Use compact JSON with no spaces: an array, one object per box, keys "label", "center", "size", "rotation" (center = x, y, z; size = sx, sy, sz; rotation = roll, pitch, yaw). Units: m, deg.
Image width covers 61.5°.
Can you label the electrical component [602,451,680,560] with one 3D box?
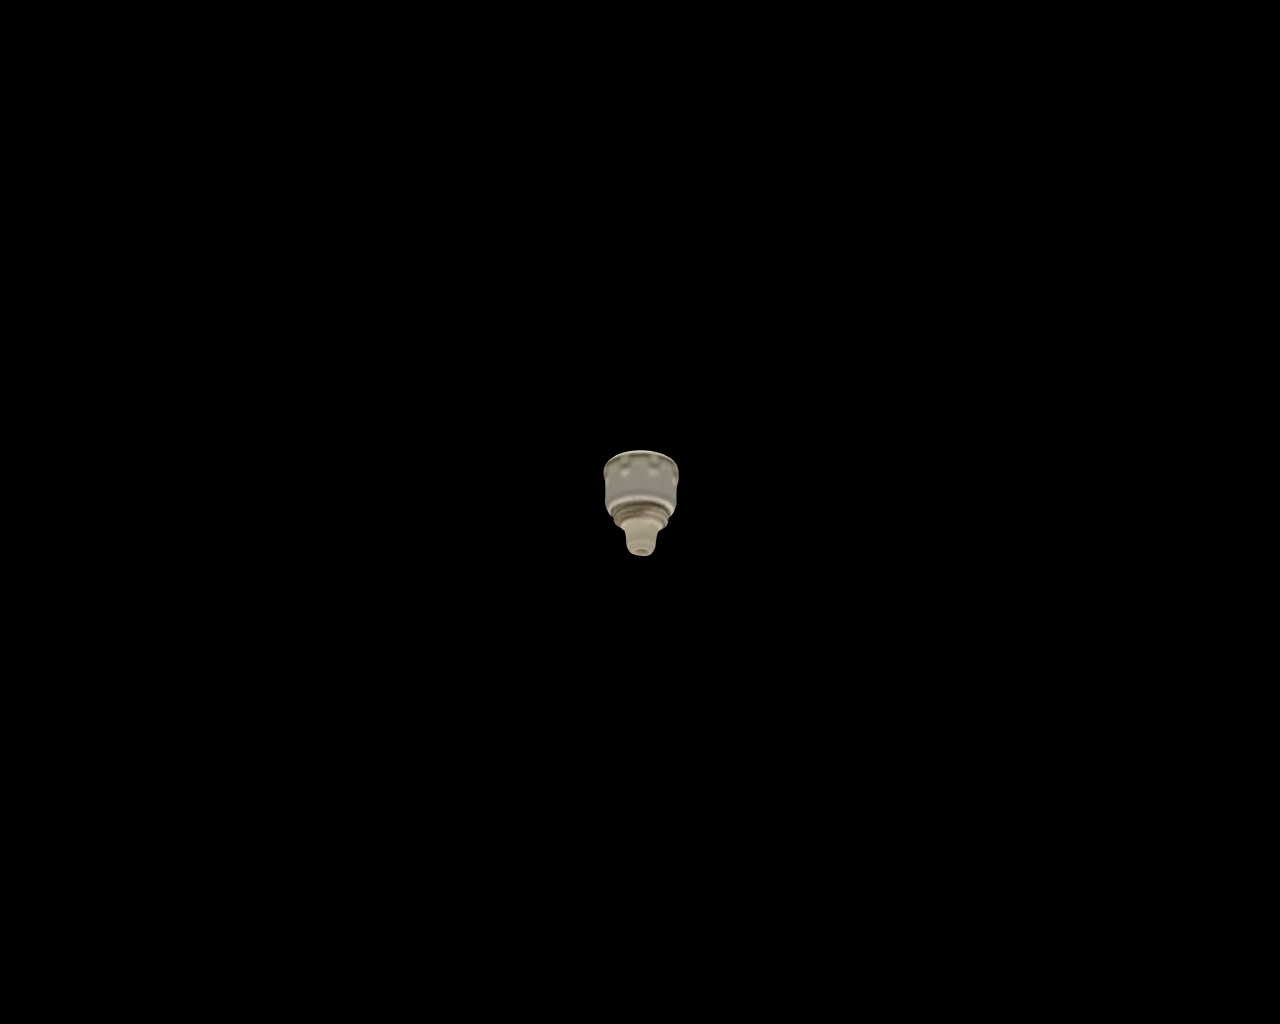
[{"label":"electrical component","center":[0.001,-0.003,0.650],"size":[0.048,0.062,0.048],"rotation":[0,-26,0]}]
